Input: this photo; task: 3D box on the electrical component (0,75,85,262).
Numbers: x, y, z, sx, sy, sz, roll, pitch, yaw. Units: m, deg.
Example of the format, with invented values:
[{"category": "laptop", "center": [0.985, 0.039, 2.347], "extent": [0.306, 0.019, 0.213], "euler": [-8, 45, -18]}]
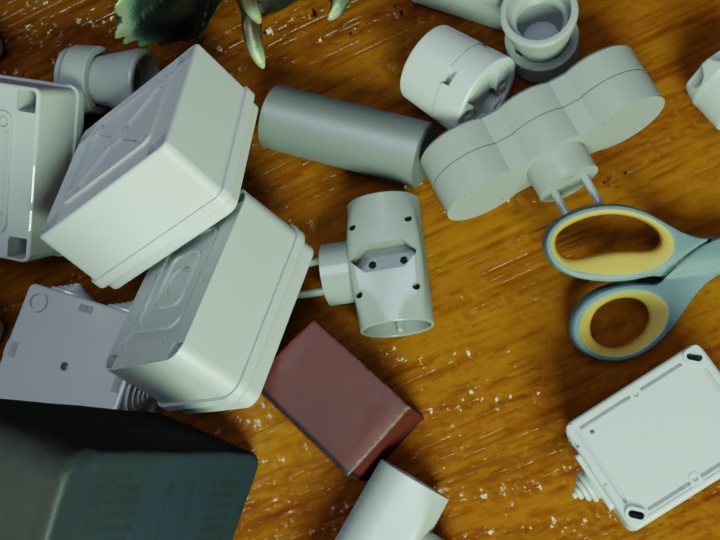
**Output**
[{"category": "electrical component", "center": [-0.235, -0.068, 0.675], "extent": [0.109, 0.056, 0.108], "euler": [10, 101, 15]}]

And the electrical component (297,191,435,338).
[{"category": "electrical component", "center": [0.000, 0.000, 0.629], "extent": [0.079, 0.043, 0.077], "euler": [-9, 74, 10]}]

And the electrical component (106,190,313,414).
[{"category": "electrical component", "center": [-0.083, 0.020, 0.607], "extent": [0.078, 0.057, 0.113], "euler": [-13, 48, 45]}]

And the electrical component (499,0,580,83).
[{"category": "electrical component", "center": [0.107, -0.140, 0.636], "extent": [0.045, 0.055, 0.045], "euler": [-3, 75, 12]}]

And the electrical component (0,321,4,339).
[{"category": "electrical component", "center": [-0.264, 0.040, 0.660], "extent": [0.051, 0.080, 0.080], "euler": [32, 84, 13]}]

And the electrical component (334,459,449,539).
[{"category": "electrical component", "center": [0.026, 0.156, 0.582], "extent": [0.079, 0.043, 0.077], "euler": [29, 83, 18]}]

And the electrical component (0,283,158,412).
[{"category": "electrical component", "center": [-0.167, 0.062, 0.648], "extent": [0.100, 0.048, 0.099], "euler": [15, 80, 16]}]

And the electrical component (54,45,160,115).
[{"category": "electrical component", "center": [-0.164, -0.123, 0.698], "extent": [0.055, 0.045, 0.045], "euler": [6, 77, 14]}]

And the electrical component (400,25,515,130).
[{"category": "electrical component", "center": [0.057, -0.113, 0.641], "extent": [0.047, 0.055, 0.055], "euler": [37, 86, 22]}]

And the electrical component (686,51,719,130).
[{"category": "electrical component", "center": [0.218, -0.094, 0.605], "extent": [0.043, 0.043, 0.062], "euler": [-37, 72, 1]}]

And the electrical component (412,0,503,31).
[{"category": "electrical component", "center": [0.063, -0.190, 0.648], "extent": [0.066, 0.076, 0.047], "euler": [22, 81, 17]}]

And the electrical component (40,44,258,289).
[{"category": "electrical component", "center": [-0.120, -0.060, 0.625], "extent": [0.109, 0.056, 0.108], "euler": [-31, 33, 28]}]

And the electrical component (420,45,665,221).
[{"category": "electrical component", "center": [0.111, -0.064, 0.616], "extent": [0.138, 0.052, 0.073], "euler": [-28, 71, 5]}]

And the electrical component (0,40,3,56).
[{"category": "electrical component", "center": [-0.304, -0.124, 0.726], "extent": [0.138, 0.052, 0.073], "euler": [-30, 71, 3]}]

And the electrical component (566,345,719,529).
[{"category": "electrical component", "center": [0.152, 0.093, 0.561], "extent": [0.096, 0.061, 0.061], "euler": [-33, 71, 2]}]
